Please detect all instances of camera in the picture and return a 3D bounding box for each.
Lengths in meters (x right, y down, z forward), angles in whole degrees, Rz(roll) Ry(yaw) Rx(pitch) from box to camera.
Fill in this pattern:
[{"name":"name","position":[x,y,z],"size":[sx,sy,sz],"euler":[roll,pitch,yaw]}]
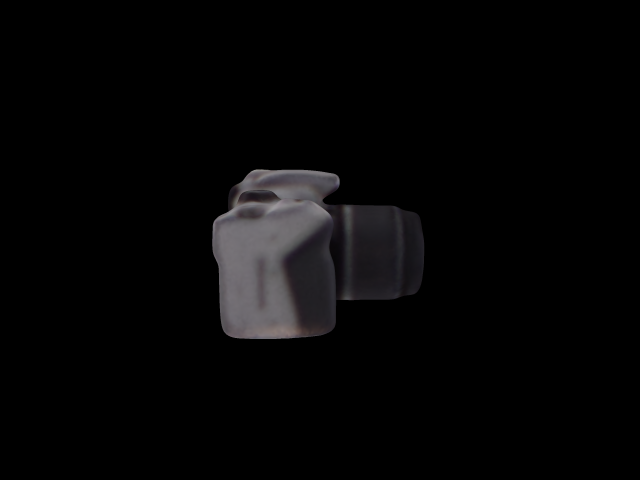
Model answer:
[{"name":"camera","position":[0.004,0.001,0.400],"size":[0.137,0.101,0.143],"euler":[0,7,0]}]
